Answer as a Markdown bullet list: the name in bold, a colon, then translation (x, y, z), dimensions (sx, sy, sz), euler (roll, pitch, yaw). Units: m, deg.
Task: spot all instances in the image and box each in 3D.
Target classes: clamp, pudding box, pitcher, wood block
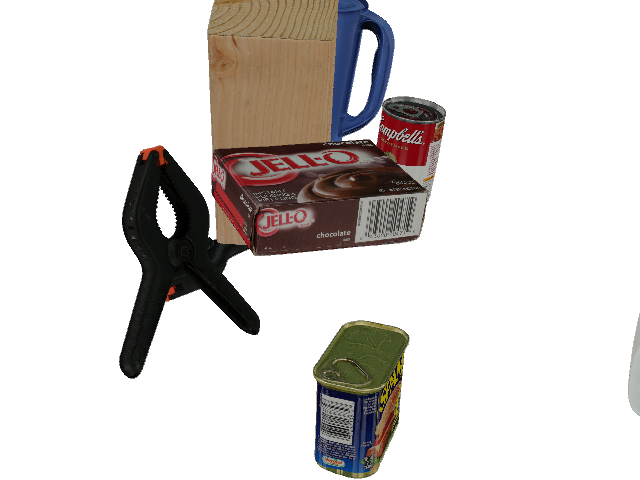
- **clamp**: translation (-0.123, 0.013, 1.220), dimensions (0.120, 0.039, 0.171), euler (-2, 34, 25)
- **pudding box**: translation (-0.003, -0.029, 0.666), dimensions (0.113, 0.039, 0.090), euler (-4, 28, -22)
- **pitcher**: translation (-0.012, -0.181, 1.299), dimensions (0.144, 0.243, 0.149), euler (-6, 28, -25)
- **clamp**: translation (-0.131, 0.015, 1.017), dimensions (0.036, 0.210, 0.164), euler (-7, 0, 44)
- **wood block**: translation (-0.036, -0.098, 0.844), dimensions (0.091, 0.206, 0.090), euler (4, 44, 2)

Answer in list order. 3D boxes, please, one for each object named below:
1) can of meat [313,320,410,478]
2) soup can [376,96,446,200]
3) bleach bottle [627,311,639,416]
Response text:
- **can of meat**: translation (0.031, 0.125, 0.842), dimensions (0.057, 0.084, 0.102), euler (10, 26, 16)
- **soup can**: translation (0.092, -0.094, 1.141), dimensions (0.068, 0.102, 0.068), euler (6, 29, -4)
- **bleach bottle**: translation (0.282, 0.054, 0.760), dimensions (0.103, 0.068, 0.250), euler (11, 22, 19)
